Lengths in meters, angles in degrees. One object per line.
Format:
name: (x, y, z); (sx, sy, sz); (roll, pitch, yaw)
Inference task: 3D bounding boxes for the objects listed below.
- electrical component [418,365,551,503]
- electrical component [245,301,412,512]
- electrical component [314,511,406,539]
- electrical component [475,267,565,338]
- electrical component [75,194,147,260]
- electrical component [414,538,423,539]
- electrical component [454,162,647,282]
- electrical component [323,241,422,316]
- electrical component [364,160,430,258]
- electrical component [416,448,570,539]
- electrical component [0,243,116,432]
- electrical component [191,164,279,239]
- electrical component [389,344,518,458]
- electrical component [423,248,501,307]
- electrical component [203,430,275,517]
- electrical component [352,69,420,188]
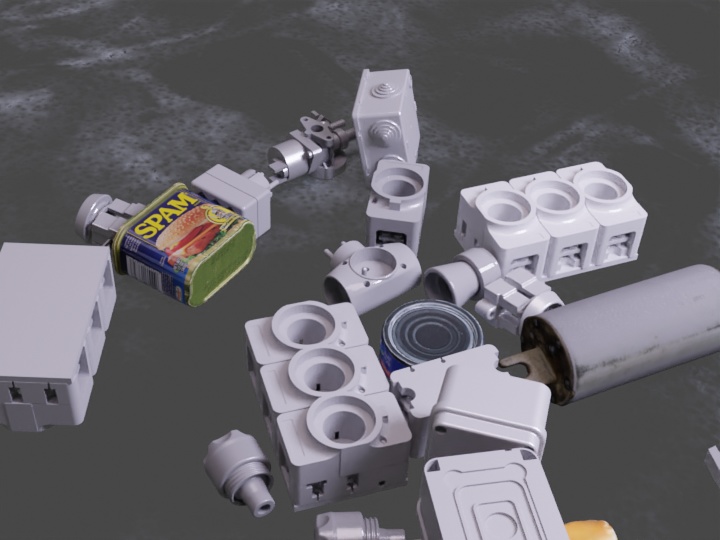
electrical component: (0.086, 0.131, 0.754); (0.078, 0.113, 0.057); (12, 39, 10)
electrical component: (-0.028, 0.097, 0.822); (0.089, 0.061, 0.150); (-10, 43, -15)
electrical component: (0.000, 0.187, 0.737); (0.062, 0.043, 0.043); (0, 42, -6)
electrical component: (0.141, 0.032, 0.919); (0.066, 0.048, 0.055); (-27, 42, -30)
electrical component: (-0.224, -0.040, 0.978); (0.055, 0.048, 0.066); (22, 44, 9)
electrical component: (0.071, 0.227, 0.687); (0.109, 0.056, 0.108); (-6, 42, -10)
electrical component: (0.176, -0.045, 0.995); (0.150, 0.061, 0.089); (-13, 44, -17)
electrical component: (0.000, 0.000, 0.947); (0.077, 0.044, 0.079); (-26, 49, -29)
electrical component: (0.035, -0.060, 1.008); (0.050, 0.055, 0.089); (8, 42, 5)
electrical component: (0.084, 0.173, 0.661); (0.078, 0.057, 0.113); (-5, 42, -9)
electrical component: (-0.255, 0.051, 0.860); (0.089, 0.061, 0.150); (2, 42, -1)
electrical component: (-0.109, -0.070, 1.017); (0.066, 0.047, 0.077); (28, 47, 25)
electrical component: (0.071, 0.103, 0.826); (0.089, 0.055, 0.050); (-14, 44, -18)
electrical component: (0.090, 0.009, 0.942); (0.055, 0.045, 0.045); (-25, 49, -28)
electrical component: (-0.083, 0.149, 0.774); (0.043, 0.043, 0.062); (-20, 48, -24)
electrical component: (0.028, -0.142, 1.070); (0.048, 0.099, 0.099); (-2, 40, 12)
